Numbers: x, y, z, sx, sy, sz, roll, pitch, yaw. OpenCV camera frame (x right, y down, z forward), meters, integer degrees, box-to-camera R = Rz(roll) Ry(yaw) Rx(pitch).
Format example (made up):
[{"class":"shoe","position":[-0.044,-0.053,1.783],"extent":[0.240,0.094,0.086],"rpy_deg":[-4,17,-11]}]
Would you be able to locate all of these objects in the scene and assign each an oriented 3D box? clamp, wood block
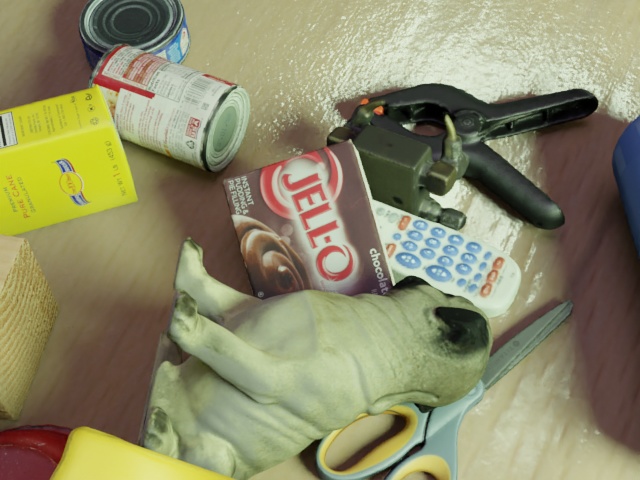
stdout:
[{"class":"clamp","position":[0.109,-0.065,0.767],"extent":[0.171,0.039,0.120],"rpy_deg":[5,52,14]},{"class":"wood block","position":[-0.289,0.043,0.688],"extent":[0.206,0.091,0.090],"rpy_deg":[8,58,9]}]

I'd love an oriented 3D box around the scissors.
[{"class":"scissors","position":[0.095,0.113,0.662],"extent":[0.201,0.016,0.096],"rpy_deg":[-23,58,-10]}]

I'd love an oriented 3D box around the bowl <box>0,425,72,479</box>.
[{"class":"bowl","position":[-0.180,0.172,0.618],"extent":[0.162,0.055,0.162],"rpy_deg":[-2,56,3]}]

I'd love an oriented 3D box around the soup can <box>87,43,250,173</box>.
[{"class":"soup can","position":[-0.111,-0.097,0.783],"extent":[0.102,0.068,0.068],"rpy_deg":[21,60,16]}]

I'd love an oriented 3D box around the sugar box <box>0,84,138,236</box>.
[{"class":"sugar box","position":[-0.223,-0.043,0.740],"extent":[0.176,0.093,0.048],"rpy_deg":[-19,57,-8]}]

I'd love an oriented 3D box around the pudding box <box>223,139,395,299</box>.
[{"class":"pudding box","position":[-0.005,0.001,0.697],"extent":[0.090,0.039,0.113],"rpy_deg":[-18,82,9]}]

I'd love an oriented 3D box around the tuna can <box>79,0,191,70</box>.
[{"class":"tuna can","position":[-0.148,-0.166,0.851],"extent":[0.086,0.034,0.086],"rpy_deg":[-2,57,2]}]

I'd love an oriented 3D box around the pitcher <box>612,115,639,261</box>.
[{"class":"pitcher","position":[0.272,0.021,0.646],"extent":[0.149,0.145,0.243],"rpy_deg":[6,51,-19]}]

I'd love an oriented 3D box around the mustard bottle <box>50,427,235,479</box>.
[{"class":"mustard bottle","position":[-0.045,0.158,0.553],"extent":[0.191,0.096,0.058],"rpy_deg":[18,53,0]}]
